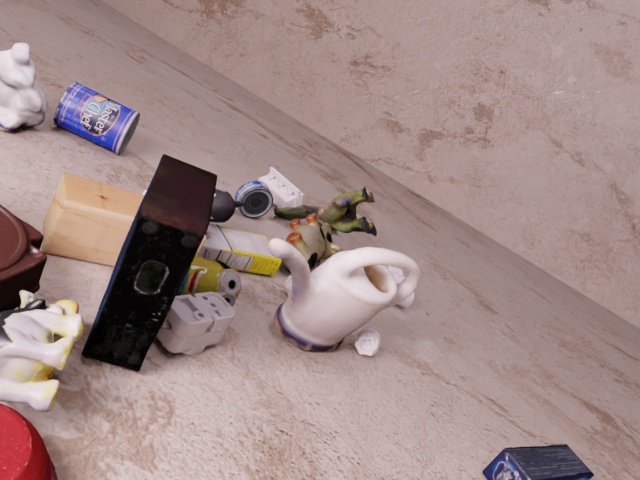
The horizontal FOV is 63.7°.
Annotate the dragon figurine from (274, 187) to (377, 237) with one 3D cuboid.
[{"bbox_3d":[0.004,-0.063,1.249,0.242,0.123,0.408,-5,-7,19],"label":"dragon figurine"}]

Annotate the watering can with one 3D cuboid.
[{"bbox_3d":[0.009,0.080,0.791,0.346,0.221,0.106,13,42,-43],"label":"watering can"}]

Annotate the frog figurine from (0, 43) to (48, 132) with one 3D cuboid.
[{"bbox_3d":[-0.565,-0.293,0.965,0.139,0.158,0.122,43,19,33],"label":"frog figurine"}]
